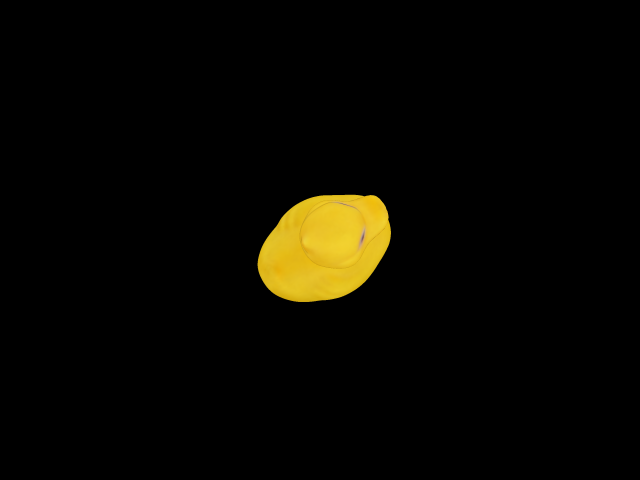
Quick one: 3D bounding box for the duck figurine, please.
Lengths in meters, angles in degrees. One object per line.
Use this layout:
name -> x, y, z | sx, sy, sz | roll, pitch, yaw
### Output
duck figurine -> 0.004, 0.001, 0.400 | 0.104, 0.086, 0.077 | -28, 83, -3
